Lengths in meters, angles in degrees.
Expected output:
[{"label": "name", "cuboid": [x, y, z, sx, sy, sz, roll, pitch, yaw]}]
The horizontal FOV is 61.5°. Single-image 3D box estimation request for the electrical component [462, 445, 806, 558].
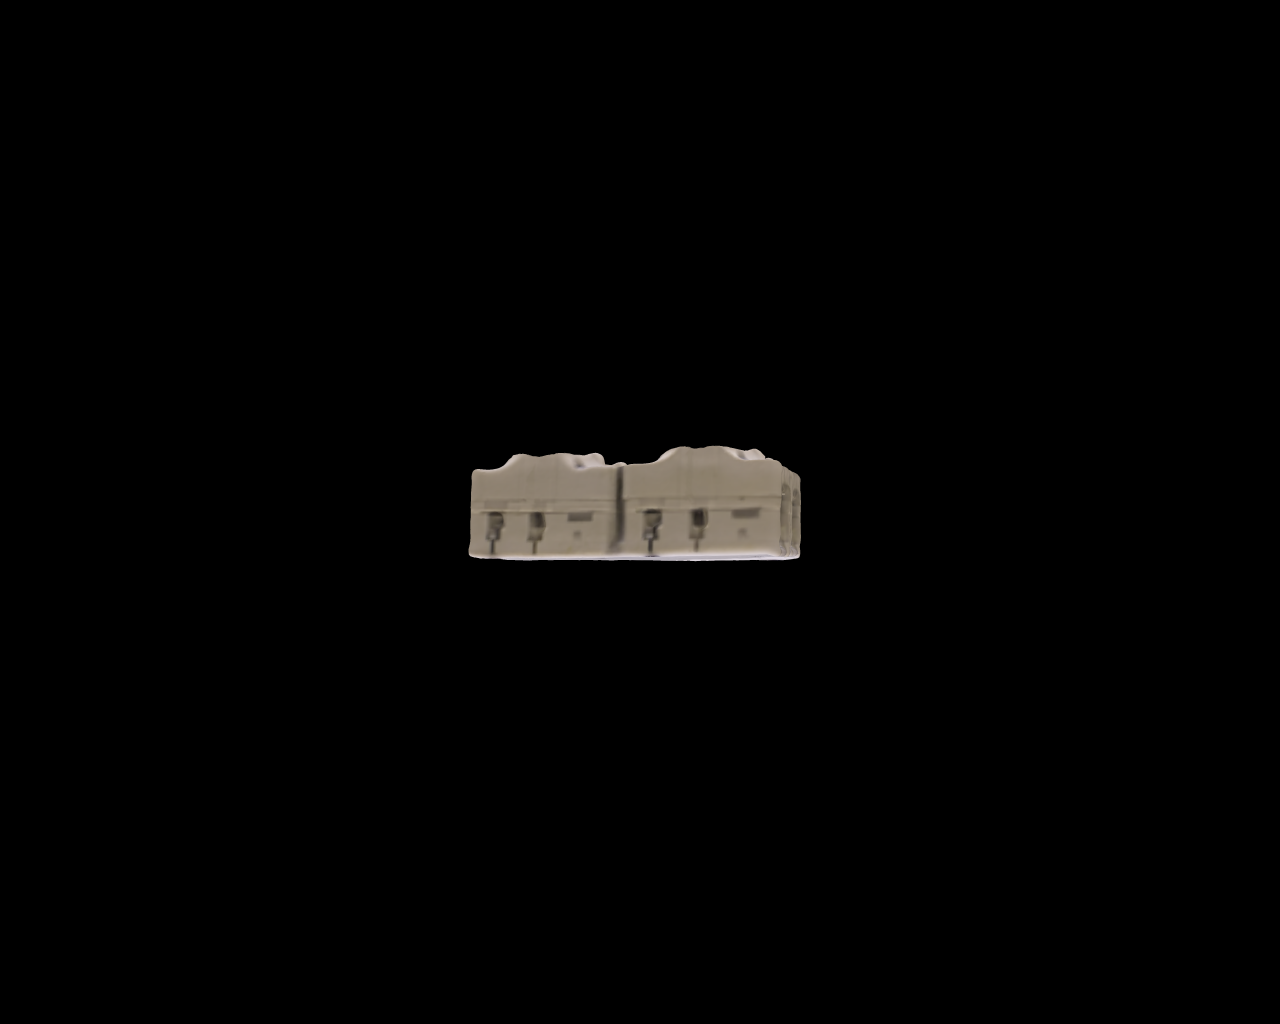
[{"label": "electrical component", "cuboid": [0.001, -0.003, 0.650, 0.186, 0.060, 0.105, -1, -3, 15]}]
